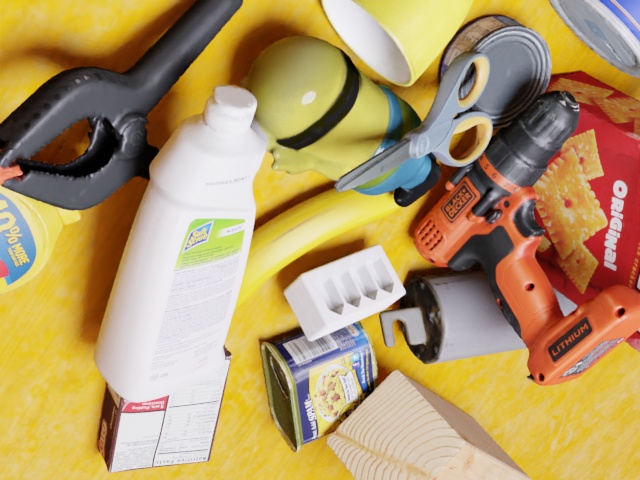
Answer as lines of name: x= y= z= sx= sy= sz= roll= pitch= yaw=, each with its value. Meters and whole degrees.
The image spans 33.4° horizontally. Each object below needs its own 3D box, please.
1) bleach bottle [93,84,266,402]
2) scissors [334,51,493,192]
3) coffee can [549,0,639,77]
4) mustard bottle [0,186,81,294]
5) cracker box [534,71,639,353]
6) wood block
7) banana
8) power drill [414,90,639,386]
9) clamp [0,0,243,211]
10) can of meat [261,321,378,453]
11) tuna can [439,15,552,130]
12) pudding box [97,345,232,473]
bleach bottle: x=-0.086 y=0.002 z=0.739 sx=0.102 sy=0.068 sz=0.251 roll=-20 pitch=144 yaw=-42
scissors: x=0.074 y=-0.087 z=0.750 sx=0.201 sy=0.016 sz=0.096 roll=-10 pitch=113 yaw=-55
coffee can: x=0.258 y=-0.210 z=0.812 sx=0.140 sy=0.103 sz=0.102 roll=-46 pitch=129 yaw=5
mustard bottle: x=-0.237 y=-0.002 z=0.710 sx=0.191 sy=0.058 sz=0.096 roll=-25 pitch=124 yaw=-13
cracker box: x=0.242 y=-0.019 z=0.849 sx=0.072 sy=0.214 sz=0.164 roll=-13 pitch=125 yaw=-27
wood block: x=0.103 y=0.200 z=0.957 sx=0.090 sy=0.091 sz=0.205 roll=-46 pitch=147 yaw=4
banana: x=-0.012 y=-0.003 z=0.845 sx=0.198 sy=0.037 sz=0.069 roll=-33 pitch=158 yaw=-2
power drill: x=0.173 y=0.003 z=0.828 sx=0.057 sy=0.188 sz=0.185 roll=-3 pitch=142 yaw=-43
clamp: x=-0.127 y=-0.083 z=0.695 sx=0.209 sy=0.036 sz=0.165 roll=-17 pitch=125 yaw=-47
can of meat: x=0.002 y=0.120 z=0.914 sx=0.083 sy=0.057 sz=0.102 roll=-20 pitch=127 yaw=-19
tuna can: x=0.137 y=-0.132 z=0.841 sx=0.086 sy=0.034 sz=0.086 roll=-13 pitch=124 yaw=-20
pudding box: x=-0.126 y=0.132 z=0.866 sx=0.089 sy=0.039 sz=0.114 roll=-1 pitch=121 yaw=-29
